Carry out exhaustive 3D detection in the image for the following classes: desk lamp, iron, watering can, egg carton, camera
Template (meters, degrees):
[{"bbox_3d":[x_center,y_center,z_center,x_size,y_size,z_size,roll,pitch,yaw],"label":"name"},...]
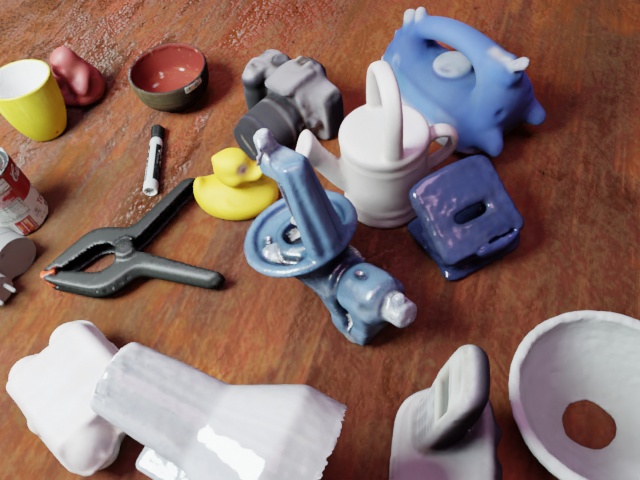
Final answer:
[{"bbox_3d":[-0.079,0.164,0.455,0.202,0.214,0.118,19,60,19],"label":"desk lamp"},{"bbox_3d":[0.164,-0.225,0.734,0.119,0.142,0.257,-36,59,-17],"label":"iron"},{"bbox_3d":[0.064,-0.104,0.632,0.173,0.194,0.100,-28,57,-12],"label":"watering can"},{"bbox_3d":[-0.236,0.153,0.569,0.150,0.069,0.107,34,66,26],"label":"egg carton"},{"bbox_3d":[-0.059,-0.177,0.753,0.142,0.101,0.137,34,66,26],"label":"camera"}]

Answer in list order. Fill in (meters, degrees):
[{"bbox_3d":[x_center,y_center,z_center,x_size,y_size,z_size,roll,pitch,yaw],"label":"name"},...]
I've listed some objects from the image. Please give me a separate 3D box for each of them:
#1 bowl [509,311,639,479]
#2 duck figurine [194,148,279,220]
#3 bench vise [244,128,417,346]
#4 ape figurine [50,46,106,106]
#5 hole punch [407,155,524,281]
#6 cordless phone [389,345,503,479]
[{"bbox_3d":[0.247,0.152,0.508,0.167,0.075,0.167,-3,56,5],"label":"bowl"},{"bbox_3d":[-0.107,-0.076,0.699,0.104,0.086,0.077,-2,56,6],"label":"duck figurine"},{"bbox_3d":[0.011,-0.007,0.557,0.207,0.220,0.121,19,60,19],"label":"bench vise"},{"bbox_3d":[-0.363,-0.243,0.840,0.076,0.092,0.077,-29,57,-12],"label":"ape figurine"},{"bbox_3d":[0.162,-0.026,0.629,0.109,0.091,0.101,-27,57,-11],"label":"hole punch"},{"bbox_3d":[0.100,0.171,0.446,0.094,0.185,0.147,1,56,8],"label":"cordless phone"}]
